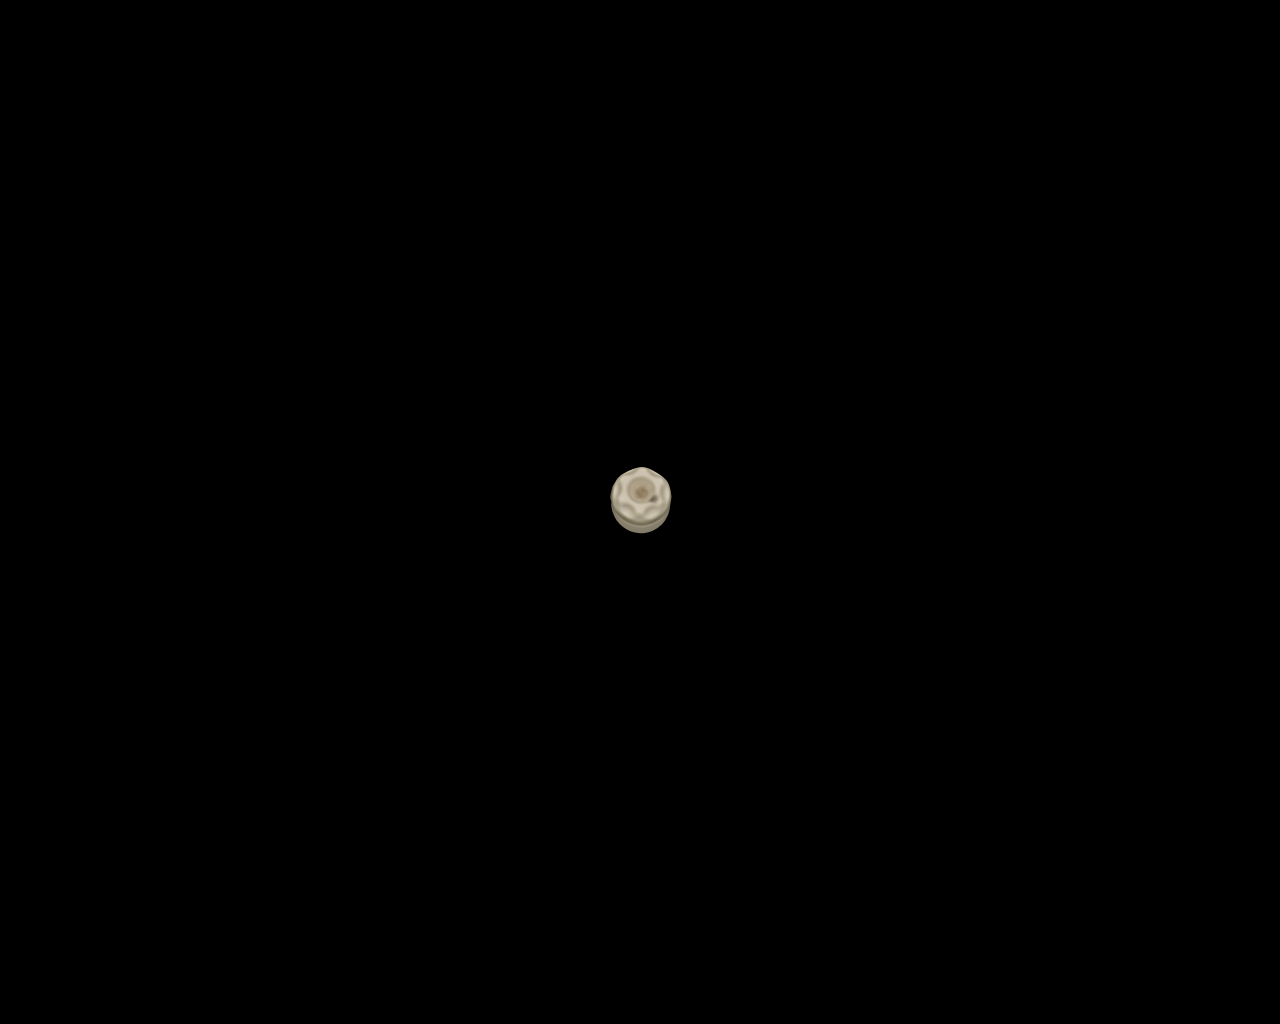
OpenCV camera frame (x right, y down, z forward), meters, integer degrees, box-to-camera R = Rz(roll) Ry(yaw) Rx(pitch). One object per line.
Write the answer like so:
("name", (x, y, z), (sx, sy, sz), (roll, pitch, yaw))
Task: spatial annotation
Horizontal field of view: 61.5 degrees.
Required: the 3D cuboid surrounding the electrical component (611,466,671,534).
("electrical component", (0.001, -0.003, 0.650), (0.035, 0.035, 0.061), (0, -21, 0))
